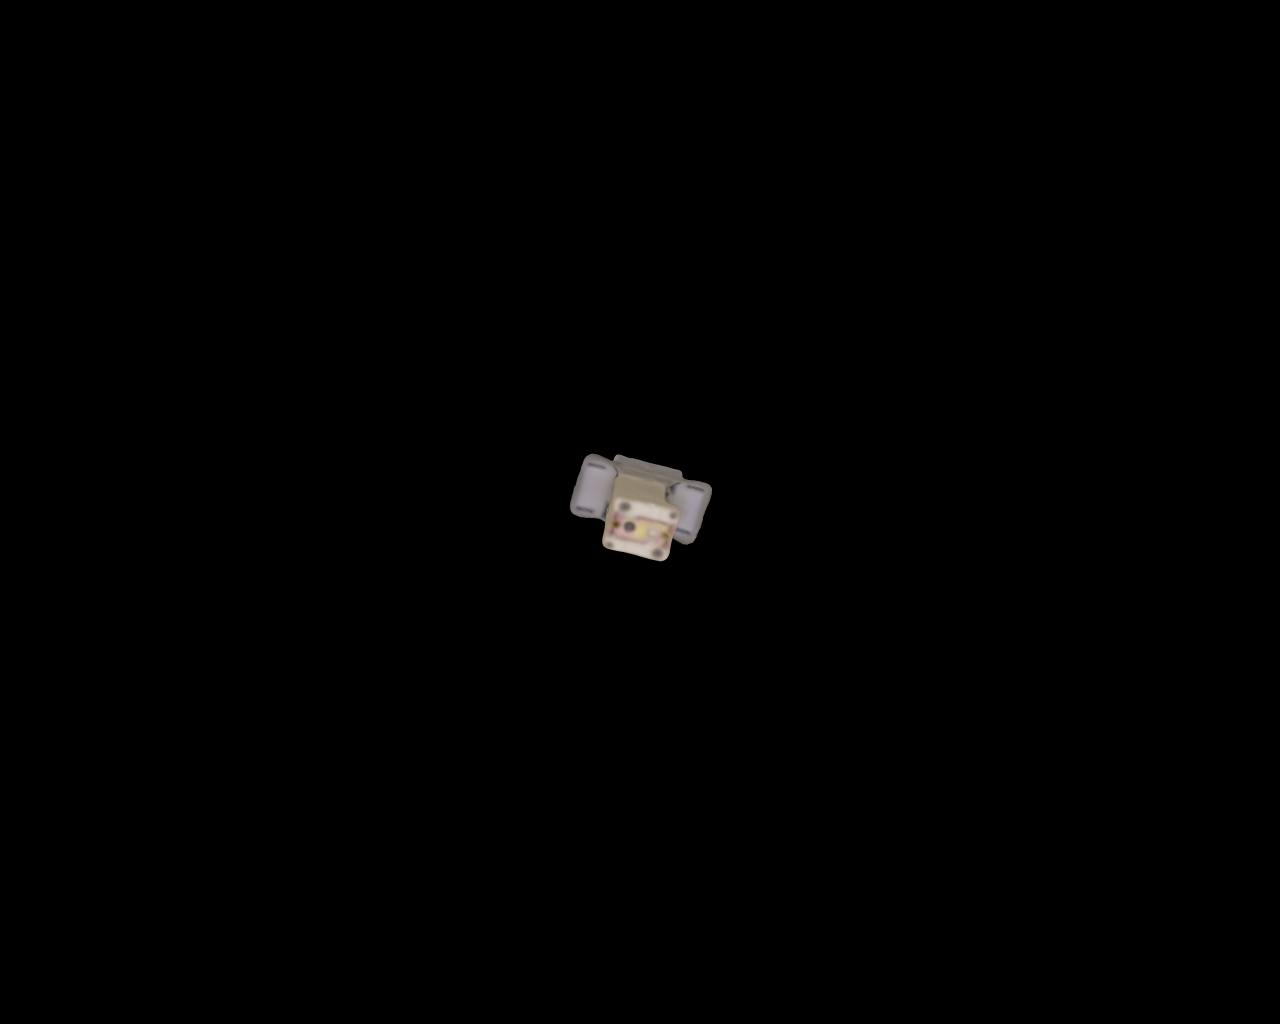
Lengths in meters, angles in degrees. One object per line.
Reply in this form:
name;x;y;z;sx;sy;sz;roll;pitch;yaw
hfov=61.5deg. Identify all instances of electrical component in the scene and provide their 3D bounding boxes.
electrical component;0.001;-0.003;0.650;0.081;0.042;0.064;14;26;-7
